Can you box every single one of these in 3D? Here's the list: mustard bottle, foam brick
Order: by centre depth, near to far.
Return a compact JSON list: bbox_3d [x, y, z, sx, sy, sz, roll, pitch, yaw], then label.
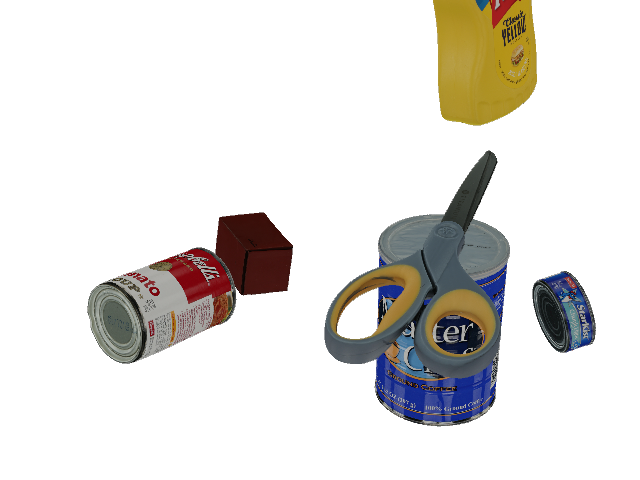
[{"bbox_3d":[0.117,-0.187,0.769,0.058,0.191,0.096,18,40,38],"label":"mustard bottle"},{"bbox_3d":[-0.068,0.013,1.076,0.052,0.051,0.078,-5,29,-25],"label":"foam brick"}]

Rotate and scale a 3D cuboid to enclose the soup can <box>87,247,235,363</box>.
[{"bbox_3d":[-0.127,0.052,0.858,0.069,0.068,0.102,0,15,41],"label":"soup can"}]

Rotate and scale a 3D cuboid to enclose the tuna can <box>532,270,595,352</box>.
[{"bbox_3d":[0.266,0.079,1.170,0.033,0.086,0.086,-17,3,-9],"label":"tuna can"}]

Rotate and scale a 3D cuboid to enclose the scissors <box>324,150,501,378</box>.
[{"bbox_3d":[0.081,0.011,0.579,0.096,0.016,0.201,25,45,30],"label":"scissors"}]

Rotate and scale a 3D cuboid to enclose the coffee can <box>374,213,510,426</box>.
[{"bbox_3d":[0.096,0.063,0.865,0.103,0.140,0.103,0,28,0],"label":"coffee can"}]
